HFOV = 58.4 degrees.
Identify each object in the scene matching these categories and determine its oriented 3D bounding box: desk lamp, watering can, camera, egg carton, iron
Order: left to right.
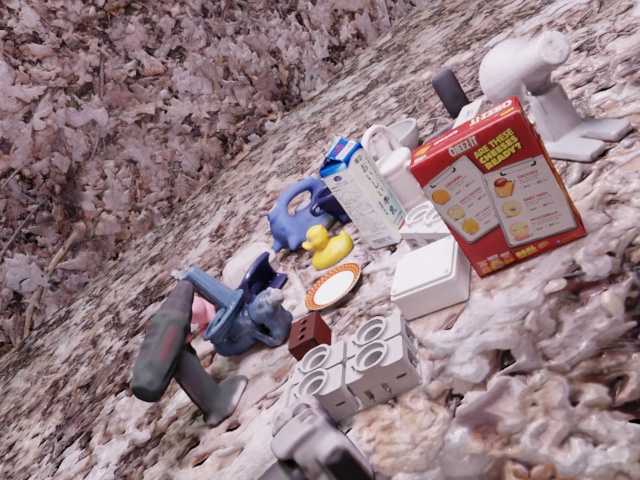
[{"bbox_3d":[-0.173,0.070,1.420,0.150,0.069,0.107,-38,20,-2],"label":"egg carton"},{"bbox_3d":[-0.029,0.272,0.701,0.137,0.101,0.143,-41,21,-11],"label":"camera"},{"bbox_3d":[-0.037,-0.087,1.431,0.118,0.142,0.259,-9,35,52],"label":"iron"},{"bbox_3d":[0.144,-0.146,1.184,0.172,0.194,0.101,-19,27,40],"label":"watering can"},{"bbox_3d":[0.392,-0.255,0.984,0.118,0.214,0.202,-39,20,-6],"label":"desk lamp"}]

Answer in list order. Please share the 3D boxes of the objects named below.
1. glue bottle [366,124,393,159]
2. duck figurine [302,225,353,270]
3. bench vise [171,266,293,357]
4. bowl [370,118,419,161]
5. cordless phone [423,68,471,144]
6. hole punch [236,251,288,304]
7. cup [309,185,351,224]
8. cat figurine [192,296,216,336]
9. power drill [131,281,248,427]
[{"bbox_3d":[0.154,-0.191,1.296,0.037,0.173,0.078,-26,23,27],"label":"glue bottle"},{"bbox_3d":[0.011,0.004,1.235,0.104,0.086,0.077,-31,21,16],"label":"duck figurine"},{"bbox_3d":[-0.167,0.114,1.096,0.207,0.220,0.121,-32,21,14],"label":"bench vise"},{"bbox_3d":[0.193,-0.238,1.477,0.167,0.075,0.167,-32,21,14],"label":"bowl"},{"bbox_3d":[0.272,-0.267,1.250,0.147,0.185,0.094,-34,21,8],"label":"cordless phone"},{"bbox_3d":[-0.147,0.091,1.300,0.100,0.091,0.109,-16,29,44],"label":"hole punch"},{"bbox_3d":[0.038,-0.076,1.353,0.118,0.095,0.091,-44,21,-17],"label":"cup"},{"bbox_3d":[-0.283,0.158,1.342,0.067,0.118,0.128,-27,23,25],"label":"cat figurine"},{"bbox_3d":[-0.224,0.210,1.000,0.075,0.209,0.230,-25,24,30],"label":"power drill"}]
